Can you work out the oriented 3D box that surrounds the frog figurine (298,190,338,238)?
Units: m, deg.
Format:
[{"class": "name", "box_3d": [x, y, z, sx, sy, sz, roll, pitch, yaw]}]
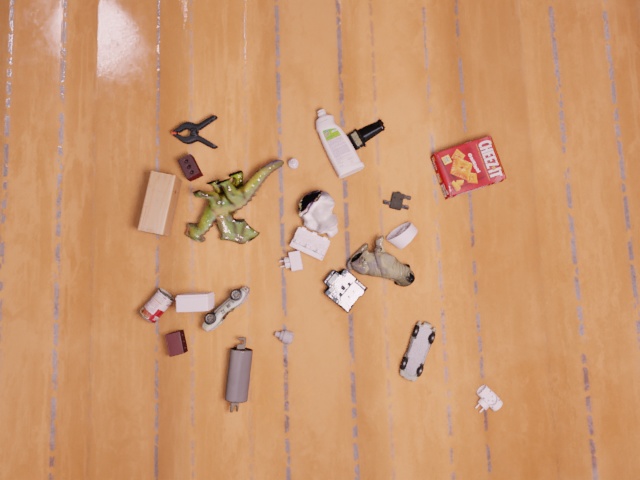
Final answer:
[{"class": "frog figurine", "box_3d": [0.005, -0.090, 1.780, 0.157, 0.123, 0.139, 42, 76, -31]}]

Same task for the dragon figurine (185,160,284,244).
[{"class": "dragon figurine", "box_3d": [-0.286, -0.107, 1.787, 0.410, 0.123, 0.241, -19, 101, 0]}]
